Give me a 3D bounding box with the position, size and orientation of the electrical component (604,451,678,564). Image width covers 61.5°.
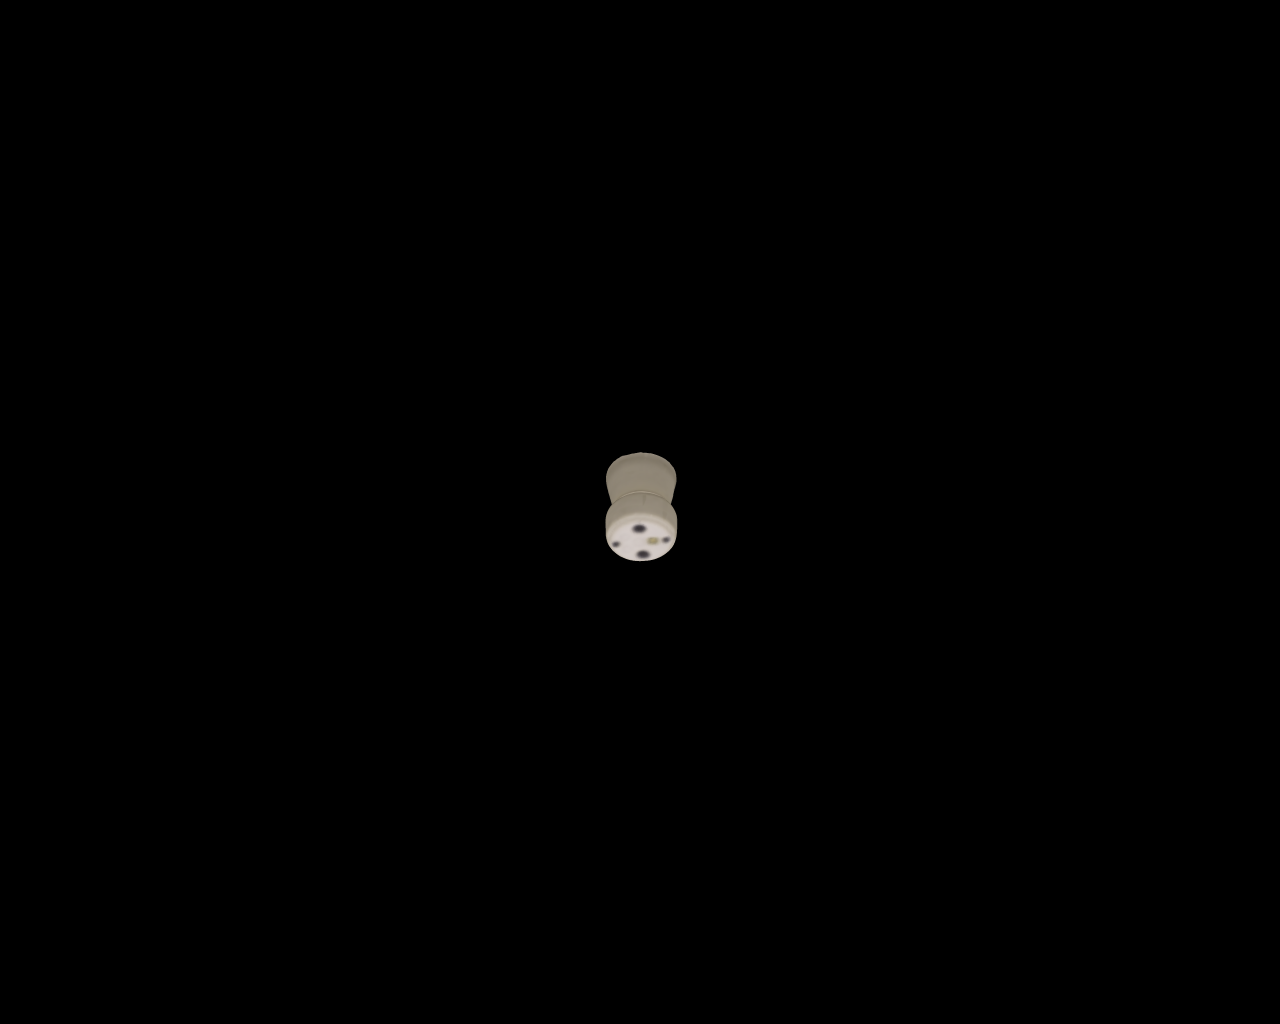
[{"bbox_3d":[0.001,-0.003,0.650,0.045,0.055,0.044,0,-43,0],"label":"electrical component"}]
